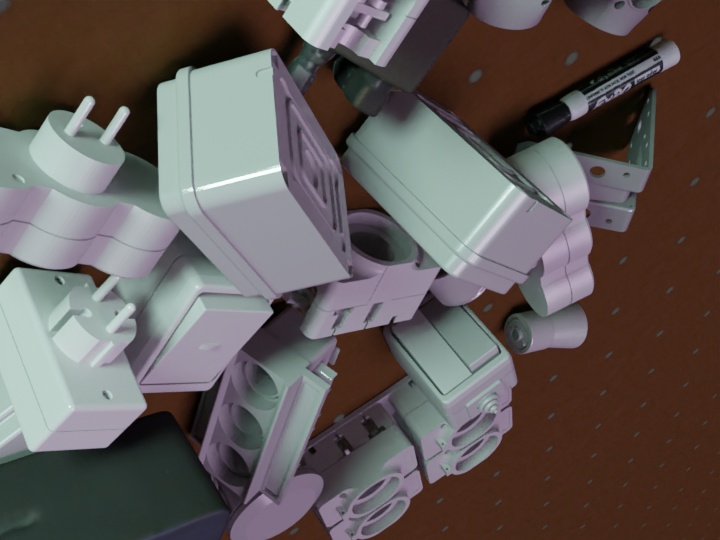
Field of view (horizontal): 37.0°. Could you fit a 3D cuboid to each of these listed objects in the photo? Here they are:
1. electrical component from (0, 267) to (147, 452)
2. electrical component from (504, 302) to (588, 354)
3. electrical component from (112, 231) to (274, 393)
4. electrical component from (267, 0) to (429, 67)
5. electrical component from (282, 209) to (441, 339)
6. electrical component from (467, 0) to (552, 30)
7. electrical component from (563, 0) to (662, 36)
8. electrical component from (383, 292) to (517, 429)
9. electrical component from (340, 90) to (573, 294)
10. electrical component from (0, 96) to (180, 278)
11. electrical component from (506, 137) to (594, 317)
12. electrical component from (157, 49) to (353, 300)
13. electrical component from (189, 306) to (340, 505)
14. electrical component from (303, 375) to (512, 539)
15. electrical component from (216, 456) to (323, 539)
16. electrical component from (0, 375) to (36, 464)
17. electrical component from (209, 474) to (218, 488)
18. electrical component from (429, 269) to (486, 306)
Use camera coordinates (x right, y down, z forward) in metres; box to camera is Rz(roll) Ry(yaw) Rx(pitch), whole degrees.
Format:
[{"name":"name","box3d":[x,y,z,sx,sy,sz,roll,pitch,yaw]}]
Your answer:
[{"name":"electrical component","box3d":[-0.134,0.032,0.519,0.076,0.083,0.047,-43,152,26]},{"name":"electrical component","box3d":[0.156,0.050,0.917,0.065,0.044,0.044,-9,139,-34]},{"name":"electrical component","box3d":[-0.098,0.028,0.586,0.062,0.061,0.096,5,128,-51]},{"name":"electrical component","box3d":[-0.013,-0.134,0.433,0.050,0.089,0.055,4,130,-50]},{"name":"electrical component","box3d":[0.000,0.000,0.667,0.089,0.050,0.055,-9,139,-41]},{"name":"electrical component","box3d":[0.100,-0.162,0.543,0.079,0.043,0.077,8,137,-5]},{"name":"electrical component","box3d":[0.140,-0.174,0.592,0.079,0.044,0.077,-7,137,-42]},{"name":"electrical component","box3d":[0.069,0.066,0.785,0.062,0.096,0.061,-36,150,-7]},{"name":"electrical component","box3d":[0.052,-0.045,0.601,0.057,0.113,0.078,-51,148,14]},{"name":"electrical component","box3d":[-0.127,-0.044,0.466,0.138,0.052,0.073,10,124,-53]},{"name":"electrical component","box3d":[0.111,-0.019,0.720,0.074,0.052,0.138,-26,138,-8]},{"name":"electrical component","box3d":[-0.049,-0.042,0.519,0.057,0.078,0.113,-13,152,12]},{"name":"electrical component","box3d":[-0.061,0.086,0.702,0.063,0.079,0.121,-41,159,-46]},{"name":"electrical component","box3d":[0.040,0.147,0.899,0.186,0.060,0.105,-32,149,-11]},{"name":"electrical component","box3d":[-0.072,0.164,0.808,0.080,0.051,0.080,-28,148,-19]},{"name":"electrical component","box3d":[-0.202,0.097,0.569,0.113,0.057,0.078,-37,150,-4]},{"name":"electrical component","box3d":[-0.117,0.154,0.762,0.035,0.035,0.061,-21,143,-29]},{"name":"electrical component","box3d":[0.064,0.000,0.744,0.043,0.043,0.081,-41,150,4]}]
